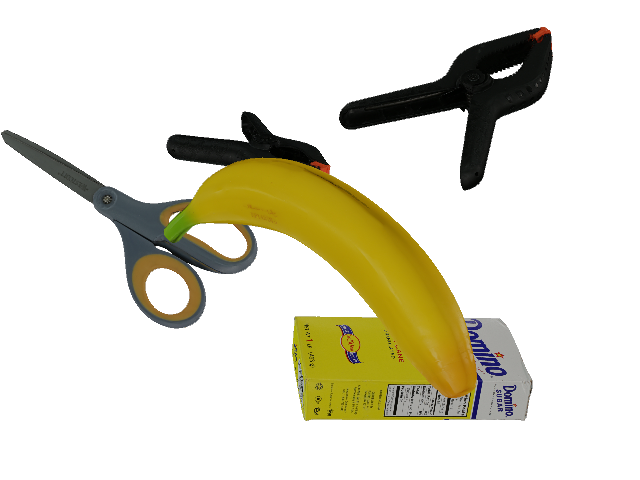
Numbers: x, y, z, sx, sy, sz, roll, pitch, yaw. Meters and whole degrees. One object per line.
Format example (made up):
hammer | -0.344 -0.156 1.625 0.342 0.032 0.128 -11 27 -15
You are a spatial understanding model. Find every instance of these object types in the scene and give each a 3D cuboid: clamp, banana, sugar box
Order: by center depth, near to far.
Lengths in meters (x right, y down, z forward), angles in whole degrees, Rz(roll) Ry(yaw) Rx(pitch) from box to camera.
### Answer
banana | 0.004 0.004 0.532 0.198 0.070 0.037 28 23 32
sugar box | 0.069 0.099 0.844 0.176 0.048 0.093 -2 29 -6
clamp | 0.144 -0.126 0.963 0.209 0.036 0.165 -32 45 -18
clamp | -0.067 -0.084 1.058 0.120 0.039 0.172 -25 36 -33

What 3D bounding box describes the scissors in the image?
scissors | -0.141 -0.006 0.709 0.202 0.096 0.016 16 -15 12
